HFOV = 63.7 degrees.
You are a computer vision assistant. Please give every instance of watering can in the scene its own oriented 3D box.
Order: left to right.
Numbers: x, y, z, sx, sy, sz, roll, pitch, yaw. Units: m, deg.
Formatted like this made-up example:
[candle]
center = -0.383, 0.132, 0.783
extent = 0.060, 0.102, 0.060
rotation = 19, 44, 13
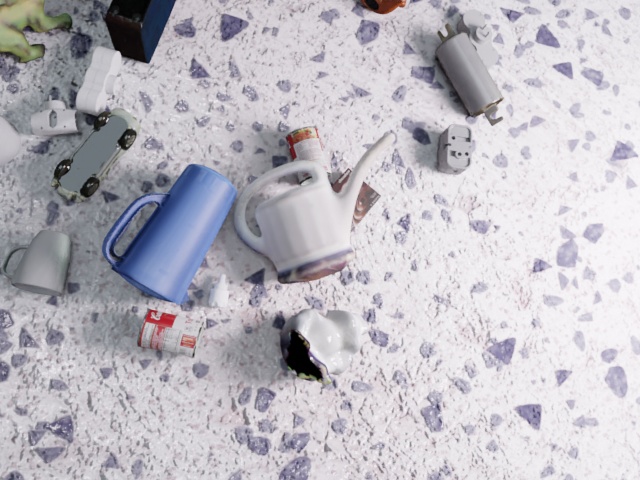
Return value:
[watering can]
center = 0.003, -0.048, 0.950
extent = 0.346, 0.104, 0.225
rotation = -20, 88, 16

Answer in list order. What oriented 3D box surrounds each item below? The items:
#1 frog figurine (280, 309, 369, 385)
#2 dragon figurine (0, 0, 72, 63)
[frog figurine]
center = 0.008, 0.181, 0.957
extent = 0.138, 0.120, 0.162
rotation = 44, 41, 9
[dragon figurine]
center = -0.582, -0.401, 0.910
extent = 0.122, 0.240, 0.415
rotation = 36, 74, -6
